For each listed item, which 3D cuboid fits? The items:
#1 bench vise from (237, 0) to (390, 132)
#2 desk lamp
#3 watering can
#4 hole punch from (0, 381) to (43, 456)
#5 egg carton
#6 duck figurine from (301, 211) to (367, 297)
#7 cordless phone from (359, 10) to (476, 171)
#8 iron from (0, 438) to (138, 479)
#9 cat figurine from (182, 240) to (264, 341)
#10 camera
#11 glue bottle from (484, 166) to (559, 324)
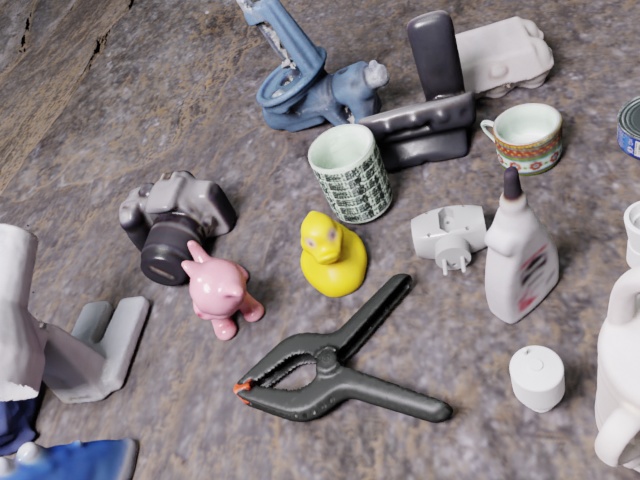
[{"bbox_3d":[-0.012,-0.248,0.787,0.207,0.220,0.121,-10,47,17],"label":"bench vise"},{"bbox_3d":[-0.307,0.097,0.611,0.117,0.214,0.203,-8,47,18],"label":"desk lamp"},{"bbox_3d":[0.247,0.077,0.392,0.100,0.195,0.173,10,55,32],"label":"watering can"},{"bbox_3d":[-0.387,0.191,0.651,0.108,0.091,0.101,-18,45,9],"label":"hole punch"},{"bbox_3d":[0.232,-0.240,0.776,0.150,0.070,0.107,-13,46,13],"label":"egg carton"},{"bbox_3d":[0.006,0.002,0.647,0.077,0.086,0.104,-22,45,5],"label":"duck figurine"},{"bbox_3d":[0.110,-0.186,0.699,0.147,0.185,0.094,-14,46,13],"label":"cordless phone"},{"bbox_3d":[-0.286,0.263,0.503,0.118,0.142,0.259,17,59,35],"label":"iron"},{"bbox_3d":[-0.117,0.048,0.638,0.067,0.118,0.127,-32,45,-6],"label":"cat figurine"},{"bbox_3d":[-0.202,-0.015,0.746,0.143,0.101,0.137,-6,48,20],"label":"camera"},{"bbox_3d":[0.175,0.001,0.508,0.078,0.174,0.037,-43,47,-16],"label":"glue bottle"}]
